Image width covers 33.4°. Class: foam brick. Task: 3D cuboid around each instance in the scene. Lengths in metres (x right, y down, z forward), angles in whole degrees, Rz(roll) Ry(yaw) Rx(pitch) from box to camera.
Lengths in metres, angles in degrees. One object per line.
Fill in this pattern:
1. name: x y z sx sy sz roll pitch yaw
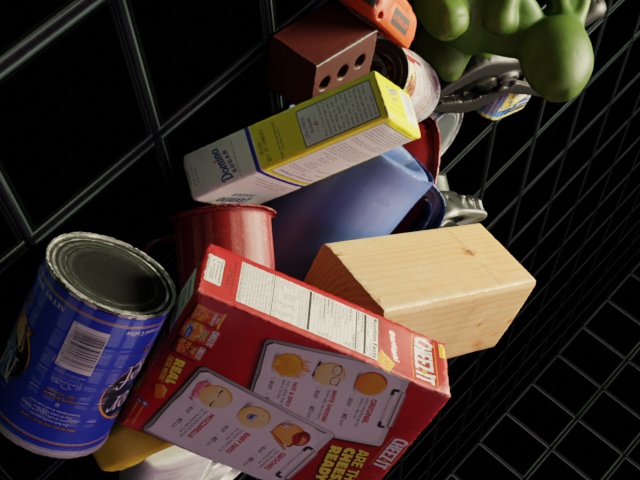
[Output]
1. foam brick: 0.001 -0.151 0.878 0.078 0.051 0.053 -37 155 -32

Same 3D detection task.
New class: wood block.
1. wood block: 0.086 0.053 0.966 0.205 0.091 0.090 -7 136 -42

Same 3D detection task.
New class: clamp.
1. clamp: 0.197 -0.177 1.148 0.210 0.036 0.164 -22 156 -8

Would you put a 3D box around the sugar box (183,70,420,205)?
1. sugar box: -0.014 -0.076 0.865 0.176 0.048 0.093 -19 168 19

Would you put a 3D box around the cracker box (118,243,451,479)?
1. cracker box: -0.030 0.114 0.850 0.164 0.213 0.072 -57 -164 34

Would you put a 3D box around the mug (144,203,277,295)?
1. mug: -0.091 0.021 0.897 0.117 0.081 0.093 -4 168 -5

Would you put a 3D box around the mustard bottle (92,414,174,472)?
1. mustard bottle: -0.123 0.158 1.001 0.192 0.058 0.096 -27 -179 30

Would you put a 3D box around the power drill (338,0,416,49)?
1. power drill: 0.096 -0.258 0.896 0.188 0.057 0.184 -57 155 8

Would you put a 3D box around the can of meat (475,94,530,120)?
1. can of meat: 0.224 -0.195 1.256 0.101 0.057 0.084 -26 149 -48

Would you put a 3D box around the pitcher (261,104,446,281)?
1. pitcher: -0.007 0.001 0.996 0.243 0.149 0.144 -54 162 15

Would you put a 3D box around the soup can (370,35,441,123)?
1. soup can: 0.067 -0.147 0.999 0.068 0.068 0.102 -56 159 12

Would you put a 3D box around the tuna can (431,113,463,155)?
1. tuna can: 0.121 -0.121 1.196 0.086 0.034 0.086 -42 157 -23

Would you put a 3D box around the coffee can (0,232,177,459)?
1. coffee can: -0.183 0.080 0.810 0.102 0.103 0.140 -14 138 -58

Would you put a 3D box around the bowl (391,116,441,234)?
1. bowl: 0.066 -0.057 1.097 0.162 0.055 0.162 -166 -90 -75

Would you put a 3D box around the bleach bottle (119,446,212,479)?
1. bleach bottle: -0.186 0.278 1.187 0.102 0.068 0.251 -13 145 -33
